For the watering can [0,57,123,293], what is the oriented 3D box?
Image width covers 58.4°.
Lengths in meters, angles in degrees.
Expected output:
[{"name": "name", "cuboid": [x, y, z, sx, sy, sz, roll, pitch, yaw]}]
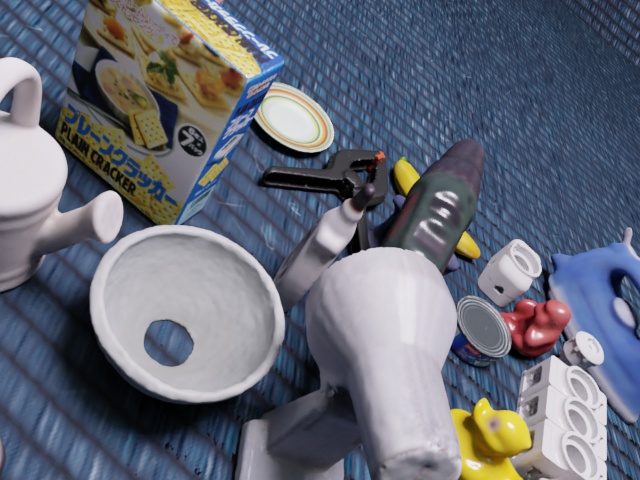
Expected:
[{"name": "watering can", "cuboid": [-0.236, -0.048, 0.427, 0.173, 0.193, 0.101, 12, 49, -28]}]

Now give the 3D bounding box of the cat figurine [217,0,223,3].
[{"name": "cat figurine", "cuboid": [-0.180, -0.318, 0.755, 0.128, 0.117, 0.067, -12, 63, -42]}]

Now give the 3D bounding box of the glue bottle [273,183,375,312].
[{"name": "glue bottle", "cuboid": [0.005, 0.002, 0.575, 0.037, 0.173, 0.078, 34, 42, -7]}]

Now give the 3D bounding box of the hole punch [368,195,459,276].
[{"name": "hole punch", "cuboid": [0.126, -0.001, 0.727, 0.101, 0.091, 0.108, -10, 62, -41]}]

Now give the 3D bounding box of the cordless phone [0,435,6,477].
[{"name": "cordless phone", "cuboid": [-0.243, 0.090, 0.311, 0.147, 0.184, 0.094, 39, 42, -2]}]

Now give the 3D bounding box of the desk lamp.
[{"name": "desk lamp", "cuboid": [0.025, 0.137, 0.444, 0.118, 0.213, 0.203, 22, 45, -19]}]

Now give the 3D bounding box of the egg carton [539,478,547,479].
[{"name": "egg carton", "cuboid": [0.266, 0.319, 0.572, 0.150, 0.069, 0.107, 43, 42, 3]}]

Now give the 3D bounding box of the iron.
[{"name": "iron", "cuboid": [0.439, 0.113, 0.820, 0.119, 0.141, 0.258, 10, 50, -30]}]

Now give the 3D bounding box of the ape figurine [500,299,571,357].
[{"name": "ape figurine", "cuboid": [0.287, 0.109, 0.750, 0.076, 0.092, 0.078, 43, 42, 3]}]

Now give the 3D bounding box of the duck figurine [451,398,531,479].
[{"name": "duck figurine", "cuboid": [0.180, 0.212, 0.589, 0.078, 0.086, 0.104, -19, 68, -44]}]

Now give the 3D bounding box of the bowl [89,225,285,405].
[{"name": "bowl", "cuboid": [-0.119, 0.073, 0.498, 0.168, 0.074, 0.167, 20, 46, -21]}]

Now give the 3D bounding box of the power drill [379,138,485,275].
[{"name": "power drill", "cuboid": [0.079, 0.012, 0.595, 0.076, 0.208, 0.230, 36, 42, -4]}]
